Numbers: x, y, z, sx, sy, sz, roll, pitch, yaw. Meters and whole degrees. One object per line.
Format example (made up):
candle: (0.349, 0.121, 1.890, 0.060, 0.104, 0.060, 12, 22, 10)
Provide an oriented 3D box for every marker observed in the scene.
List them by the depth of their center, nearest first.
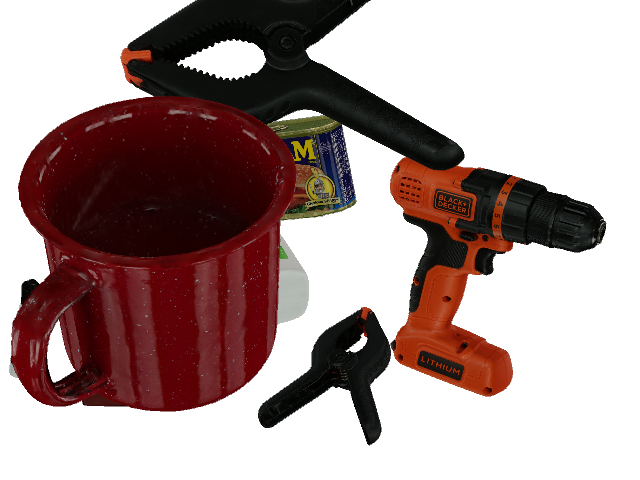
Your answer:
marker: (-0.294, 0.087, 1.062, 0.020, 0.121, 0.020, 13, 34, -9)

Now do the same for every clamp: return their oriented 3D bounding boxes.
clamp: (-0.014, -0.106, 0.658, 0.210, 0.164, 0.036, -11, -19, -6)
clamp: (0.029, 0.132, 1.035, 0.120, 0.039, 0.171, 16, 46, 25)

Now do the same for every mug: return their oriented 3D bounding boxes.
mug: (-0.062, 0.014, 0.378, 0.093, 0.081, 0.117, 23, 46, 21)

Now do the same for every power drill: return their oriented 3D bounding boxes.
power drill: (0.137, 0.032, 0.897, 0.185, 0.188, 0.057, 19, 24, 30)

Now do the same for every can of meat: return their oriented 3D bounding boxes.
can of meat: (-0.022, -0.067, 0.990, 0.102, 0.084, 0.057, -4, 17, 24)

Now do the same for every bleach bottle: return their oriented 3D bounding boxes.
bleach bottle: (-0.096, 0.005, 1.185, 0.102, 0.068, 0.251, -7, 29, -18)

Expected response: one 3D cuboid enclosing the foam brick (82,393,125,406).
foam brick: (-0.137, 0.071, 0.741, 0.053, 0.051, 0.078, -1, 33, -3)
